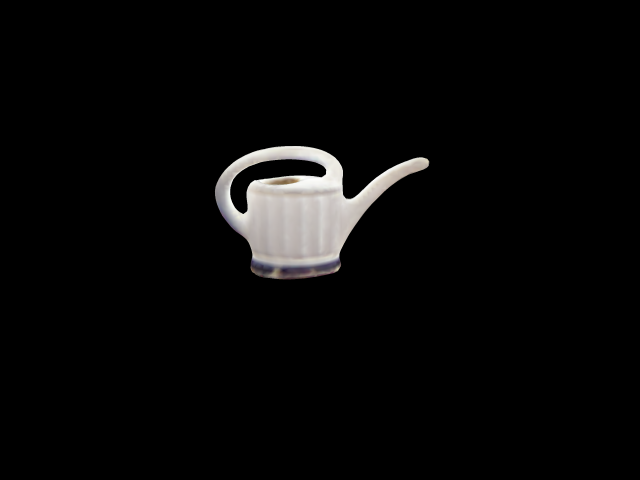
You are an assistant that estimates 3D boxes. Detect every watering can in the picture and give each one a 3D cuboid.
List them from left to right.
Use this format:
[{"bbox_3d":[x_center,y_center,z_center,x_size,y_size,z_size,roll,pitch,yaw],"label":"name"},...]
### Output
[{"bbox_3d":[0.003,-0.043,0.850,0.348,0.221,0.105,0,18,0],"label":"watering can"}]
